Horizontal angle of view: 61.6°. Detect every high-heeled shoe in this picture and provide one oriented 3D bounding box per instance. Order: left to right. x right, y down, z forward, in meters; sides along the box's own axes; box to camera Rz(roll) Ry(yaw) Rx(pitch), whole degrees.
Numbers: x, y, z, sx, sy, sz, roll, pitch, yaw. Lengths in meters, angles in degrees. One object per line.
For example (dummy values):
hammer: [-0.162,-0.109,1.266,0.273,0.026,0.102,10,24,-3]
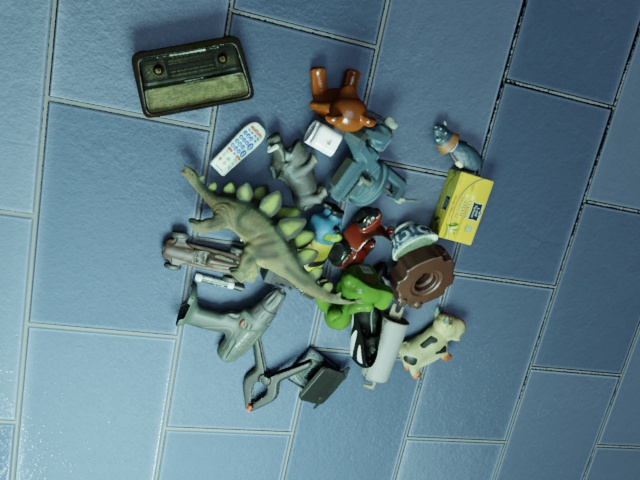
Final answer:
high-heeled shoe: [0.129,0.184,1.315,0.086,0.145,0.248,13,104,-18]

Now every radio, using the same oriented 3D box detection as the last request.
radio: [-0.261,-0.337,1.108,0.230,0.073,0.131,-14,109,-10]

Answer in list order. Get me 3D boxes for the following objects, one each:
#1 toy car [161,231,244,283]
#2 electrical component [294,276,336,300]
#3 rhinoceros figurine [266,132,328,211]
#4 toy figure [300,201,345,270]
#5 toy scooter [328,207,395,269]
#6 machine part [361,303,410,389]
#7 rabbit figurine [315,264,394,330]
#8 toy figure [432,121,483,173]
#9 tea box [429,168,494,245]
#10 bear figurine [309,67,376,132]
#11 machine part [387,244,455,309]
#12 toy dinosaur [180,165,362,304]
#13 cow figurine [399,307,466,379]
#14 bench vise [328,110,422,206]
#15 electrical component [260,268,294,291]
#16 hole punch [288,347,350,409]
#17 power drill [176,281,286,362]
toy car: [-0.259,0.041,1.228,0.202,0.053,0.089,16,94,-16]
electrical component: [-0.008,0.114,1.296,0.078,0.045,0.102,-37,144,6]
rhinoceros figurine: [-0.056,-0.158,1.216,0.112,0.073,0.190,-24,112,5]
toy figure: [-0.001,-0.002,1.247,0.089,0.082,0.180,22,113,-25]
toy scooter: [0.109,0.000,1.288,0.135,0.075,0.183,7,129,-43]
machine part: [0.167,0.277,1.388,0.079,0.079,0.243,15,101,-17]
rabbit figurine: [0.067,0.153,1.266,0.159,0.121,0.170,1,129,-50]
toy figure: [0.324,-0.220,1.294,0.154,0.064,0.058,35,133,-16]
tea box: [0.349,-0.083,1.334,0.098,0.068,0.169,12,101,-16]
bear figurine: [0.045,-0.297,1.130,0.120,0.196,0.131,0,104,-11]
machine part: [0.254,0.092,1.336,0.179,0.056,0.179,-14,132,-16]
toy dinosaur: [-0.115,0.004,1.159,0.198,0.105,0.471,-43,99,4]
cow figurine: [0.295,0.262,1.415,0.195,0.086,0.127,-29,117,-3]
bench vise: [0.132,-0.162,1.238,0.240,0.129,0.223,30,87,-40]
electrical component: [-0.115,0.070,1.260,0.119,0.075,0.047,19,100,-22]
hole punch: [-0.010,0.348,1.370,0.142,0.092,0.115,-52,136,2]
power drill: [-0.216,0.168,1.252,0.207,0.086,0.232,22,112,-23]
